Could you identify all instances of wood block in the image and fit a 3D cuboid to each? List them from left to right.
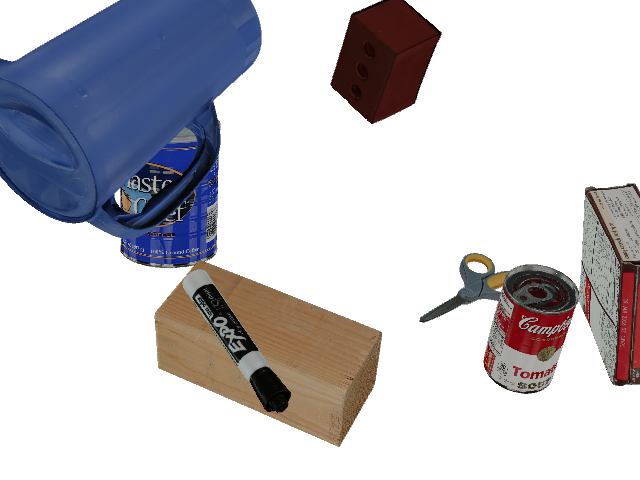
[{"bbox_3d":[-0.052,0.110,1.067,0.206,0.090,0.090,21,47,17],"label":"wood block"}]

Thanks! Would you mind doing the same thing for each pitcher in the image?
[{"bbox_3d":[-0.151,-0.124,0.887,0.145,0.149,0.242,21,48,29],"label":"pitcher"}]

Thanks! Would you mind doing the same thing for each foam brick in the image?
[{"bbox_3d":[0.049,-0.140,0.828,0.051,0.053,0.078,-31,-25,-32],"label":"foam brick"}]

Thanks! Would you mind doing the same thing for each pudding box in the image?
[{"bbox_3d":[0.197,0.026,0.689,0.039,0.090,0.113,-3,27,1],"label":"pudding box"}]

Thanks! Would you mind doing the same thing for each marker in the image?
[{"bbox_3d":[-0.054,0.064,0.682,0.020,0.020,0.121,0,38,-41],"label":"marker"}]

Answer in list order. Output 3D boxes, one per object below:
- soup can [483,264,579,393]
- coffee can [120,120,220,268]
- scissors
[{"bbox_3d":[0.192,0.082,0.985,0.068,0.102,0.068,5,36,-4],"label":"soup can"},{"bbox_3d":[-0.156,-0.056,1.100,0.103,0.140,0.103,3,23,-1],"label":"coffee can"},{"bbox_3d":[0.168,0.054,1.290,0.201,0.016,0.096,-8,39,-36],"label":"scissors"}]
